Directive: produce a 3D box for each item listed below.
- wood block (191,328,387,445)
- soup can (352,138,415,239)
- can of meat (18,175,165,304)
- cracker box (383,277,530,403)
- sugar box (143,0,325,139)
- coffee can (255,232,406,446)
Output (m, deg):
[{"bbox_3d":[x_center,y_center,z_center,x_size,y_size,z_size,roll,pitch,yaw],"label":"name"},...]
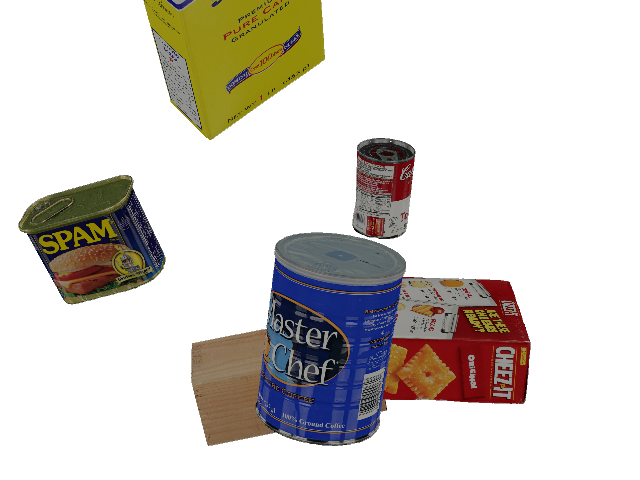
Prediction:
[{"bbox_3d":[-0.037,0.155,1.215,0.206,0.091,0.090,-11,25,-1],"label":"wood block"},{"bbox_3d":[0.073,-0.061,1.258,0.068,0.102,0.068,3,27,-2],"label":"soup can"},{"bbox_3d":[-0.195,0.001,0.924,0.102,0.084,0.057,-14,31,12],"label":"can of meat"},{"bbox_3d":[0.083,0.093,1.030,0.213,0.072,0.164,2,18,3],"label":"cracker box"},{"bbox_3d":[-0.046,-0.138,0.562,0.093,0.048,0.176,-38,-22,-17],"label":"sugar box"},{"bbox_3d":[0.007,0.076,0.846,0.103,0.140,0.103,7,18,-2],"label":"coffee can"}]
